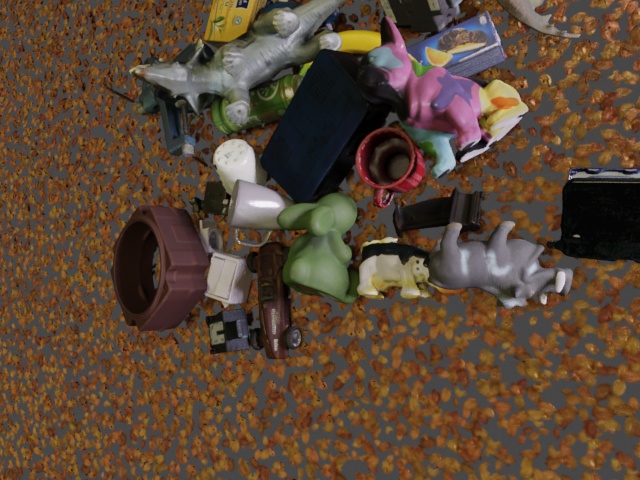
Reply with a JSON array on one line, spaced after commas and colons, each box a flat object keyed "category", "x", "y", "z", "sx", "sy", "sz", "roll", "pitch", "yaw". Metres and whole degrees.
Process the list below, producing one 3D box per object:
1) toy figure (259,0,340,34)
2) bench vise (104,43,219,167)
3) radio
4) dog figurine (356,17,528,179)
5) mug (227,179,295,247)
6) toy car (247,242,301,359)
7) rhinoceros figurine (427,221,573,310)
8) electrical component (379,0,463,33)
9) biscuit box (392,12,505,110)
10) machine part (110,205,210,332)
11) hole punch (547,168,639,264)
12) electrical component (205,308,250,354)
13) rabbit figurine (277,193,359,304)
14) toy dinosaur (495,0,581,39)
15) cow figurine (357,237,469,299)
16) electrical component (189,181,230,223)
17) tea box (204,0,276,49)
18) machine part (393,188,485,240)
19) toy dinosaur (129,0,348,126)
[{"category": "toy figure", "x": -0.033, "y": -0.394, "z": 0.945, "sx": 0.155, "sy": 0.064, "sz": 0.058, "roll": 3, "pitch": 46, "yaw": 23}, {"category": "bench vise", "x": -0.280, "y": -0.255, "z": 1.025, "sx": 0.224, "sy": 0.128, "sz": 0.240, "roll": -20, "pitch": 69, "yaw": 23}, {"category": "radio", "x": 0.006, "y": -0.172, "z": 0.860, "sx": 0.131, "sy": 0.073, "sz": 0.229, "roll": 50, "pitch": 127, "yaw": 21}, {"category": "dog figurine", "x": 0.157, "y": -0.212, "z": 0.752, "sx": 0.191, "sy": 0.108, "sz": 0.219, "roll": -31, "pitch": 81, "yaw": -22}, {"category": "mug", "x": -0.099, "y": -0.041, "z": 0.916, "sx": 0.107, "sy": 0.081, "sz": 0.109, "roll": 9, "pitch": 86, "yaw": -16}, {"category": "toy car", "x": -0.082, "y": 0.103, "z": 0.926, "sx": 0.089, "sy": 0.053, "sz": 0.202, "roll": -5, "pitch": 82, "yaw": 24}, {"category": "rhinoceros figurine", "x": 0.240, "y": 0.037, "z": 0.722, "sx": 0.190, "sy": 0.073, "sz": 0.112, "roll": 6, "pitch": 63, "yaw": -2}, {"category": "electrical component", "x": 0.146, "y": -0.369, "z": 0.794, "sx": 0.058, "sy": 0.114, "sz": 0.134, "roll": -48, "pitch": 40, "yaw": -15}, {"category": "biscuit box", "x": 0.172, "y": -0.268, "z": 0.823, "sx": 0.203, "sy": 0.062, "sz": 0.059, "roll": -18, "pitch": 75, "yaw": 25}, {"category": "machine part", "x": -0.303, "y": 0.051, "z": 0.993, "sx": 0.201, "sy": 0.087, "sz": 0.201, "roll": -48, "pitch": 58, "yaw": 32}, {"category": "hole punch", "x": 0.374, "y": -0.037, "z": 0.694, "sx": 0.142, "sy": 0.092, "sz": 0.115, "roll": 4, "pitch": 116, "yaw": 25}, {"category": "electrical component", "x": -0.153, "y": 0.156, "z": 0.934, "sx": 0.119, "sy": 0.048, "sz": 0.075, "roll": -27, "pitch": 70, "yaw": 48}, {"category": "rabbit figurine", "x": -0.002, "y": -0.003, "z": 0.853, "sx": 0.121, "sy": 0.159, "sz": 0.170, "roll": 7, "pitch": 73, "yaw": 37}, {"category": "toy dinosaur", "x": 0.228, "y": -0.474, "z": 0.795, "sx": 0.199, "sy": 0.105, "sz": 0.471, "roll": -21, "pitch": 80, "yaw": 21}, {"category": "cow figurine", "x": 0.139, "y": 0.042, "z": 0.810, "sx": 0.168, "sy": 0.068, "sz": 0.098, "roll": -4, "pitch": 76, "yaw": 26}, {"category": "electrical component", "x": -0.192, "y": -0.072, "z": 1.003, "sx": 0.102, "sy": 0.045, "sz": 0.078, "roll": 12, "pitch": 92, "yaw": 28}, {"category": "tea box", "x": -0.142, "y": -0.437, "z": 1.000, "sx": 0.098, "sy": 0.068, "sz": 0.169, "roll": 14, "pitch": 90, "yaw": 28}, {"category": "machine part", "x": 0.173, "y": -0.036, "z": 0.802, "sx": 0.139, "sy": 0.039, "sz": 0.084, "roll": -6, "pitch": 52, "yaw": 33}, {"category": "toy dinosaur", "x": -0.099, "y": -0.314, "z": 0.890, "sx": 0.405, "sy": 0.131, "sz": 0.192, "roll": -31, "pitch": 38, "yaw": -9}]
